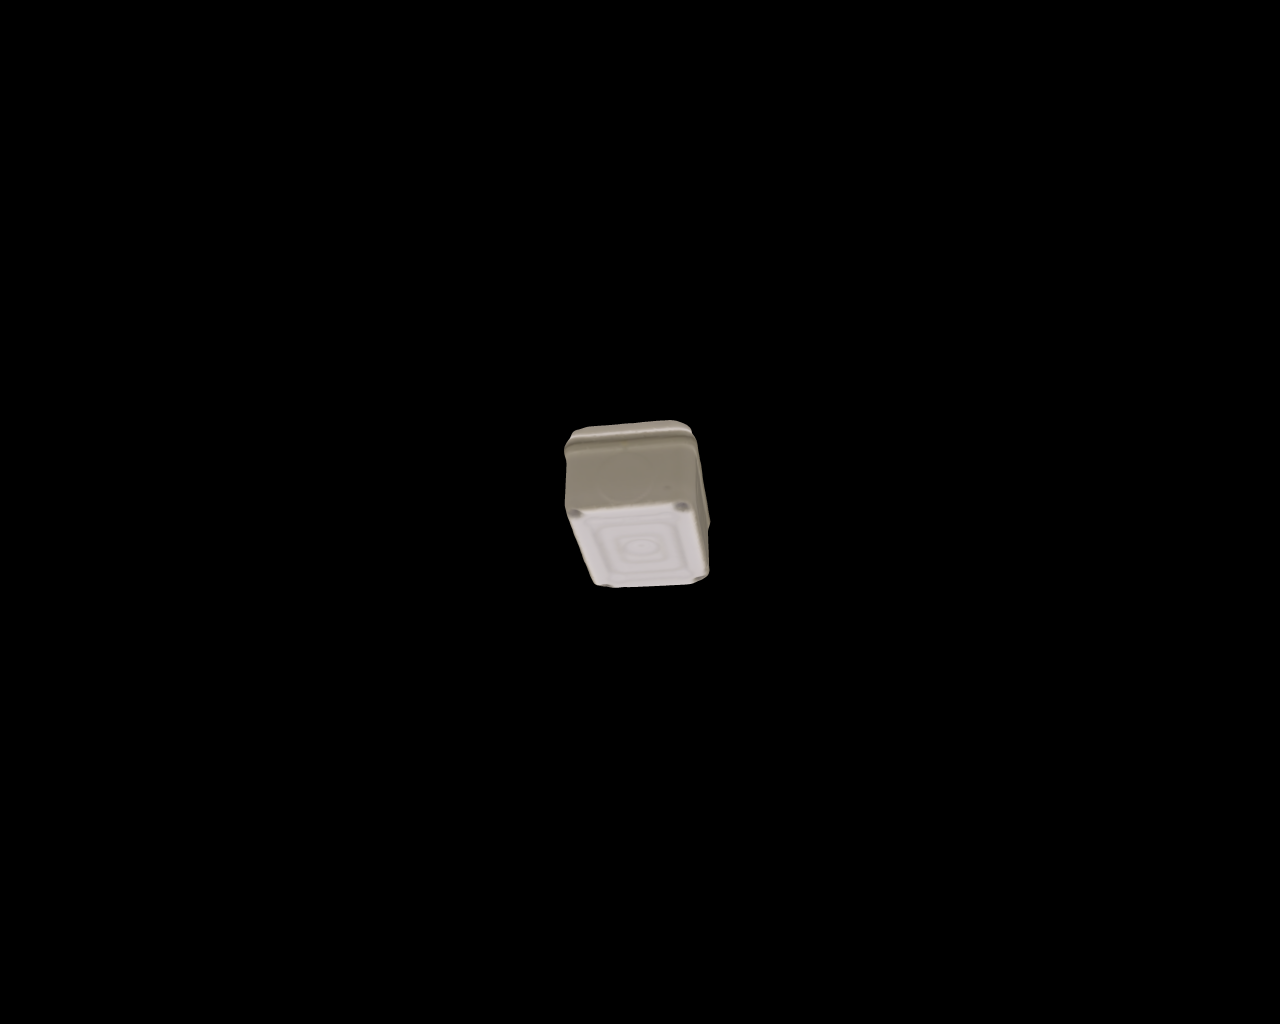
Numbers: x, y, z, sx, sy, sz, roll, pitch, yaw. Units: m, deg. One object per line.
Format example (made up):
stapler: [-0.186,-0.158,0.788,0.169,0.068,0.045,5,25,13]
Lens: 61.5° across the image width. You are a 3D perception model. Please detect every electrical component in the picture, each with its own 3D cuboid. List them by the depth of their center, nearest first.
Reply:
electrical component: [0.001,-0.003,0.650,0.078,0.057,0.113,-4,-29,7]
